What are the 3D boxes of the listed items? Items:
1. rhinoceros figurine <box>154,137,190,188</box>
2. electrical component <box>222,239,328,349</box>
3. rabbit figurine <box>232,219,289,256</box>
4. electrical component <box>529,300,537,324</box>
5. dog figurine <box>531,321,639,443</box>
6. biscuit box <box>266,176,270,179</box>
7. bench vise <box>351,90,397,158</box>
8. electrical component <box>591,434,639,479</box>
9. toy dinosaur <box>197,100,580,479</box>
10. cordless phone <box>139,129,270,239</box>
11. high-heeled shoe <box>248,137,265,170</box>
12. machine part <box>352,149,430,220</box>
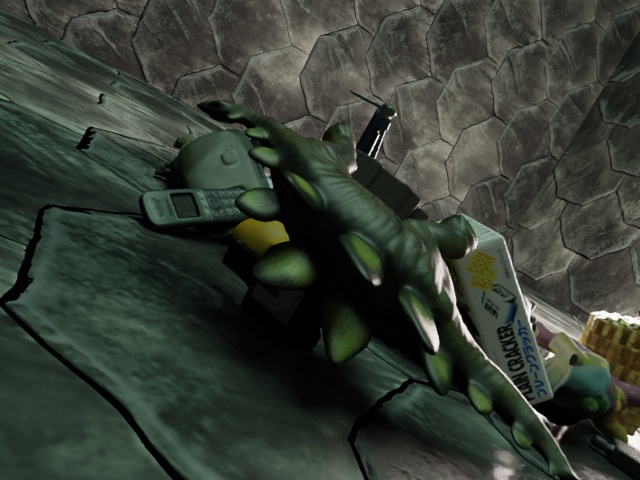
[{"bbox_3d":[-0.199,-0.104,0.859,0.112,0.073,0.190,37,5,-20],"label":"rhinoceros figurine"},{"bbox_3d":[-0.041,0.045,0.525,0.119,0.074,0.047,32,12,32],"label":"electrical component"},{"bbox_3d":[-0.023,0.023,0.657,0.173,0.121,0.162,13,23,-12],"label":"rabbit figurine"},{"bbox_3d":[0.340,0.109,0.967,0.102,0.045,0.078,36,14,35],"label":"electrical component"},{"bbox_3d":[0.374,0.212,0.736,0.219,0.108,0.191,30,4,-9],"label":"dog figurine"},{"bbox_3d":[-0.046,-0.066,1.096,0.202,0.059,0.063,23,12,-32],"label":"biscuit box"},{"bbox_3d":[0.070,-0.132,0.930,0.129,0.240,0.224,25,31,-1],"label":"bench vise"},{"bbox_3d":[0.398,0.282,0.697,0.094,0.021,0.063,32,10,21],"label":"electrical component"},{"bbox_3d":[0.053,0.027,0.457,0.471,0.105,0.198,42,30,10],"label":"toy dinosaur"},{"bbox_3d":[-0.158,-0.070,0.681,0.184,0.089,0.146,-6,69,-50],"label":"cordless phone"},{"bbox_3d":[-0.139,-0.144,0.983,0.086,0.145,0.249,28,12,-15],"label":"high-heeled shoe"},{"bbox_3d":[0.068,-0.052,0.766,0.179,0.056,0.179,36,-13,9],"label":"machine part"}]
